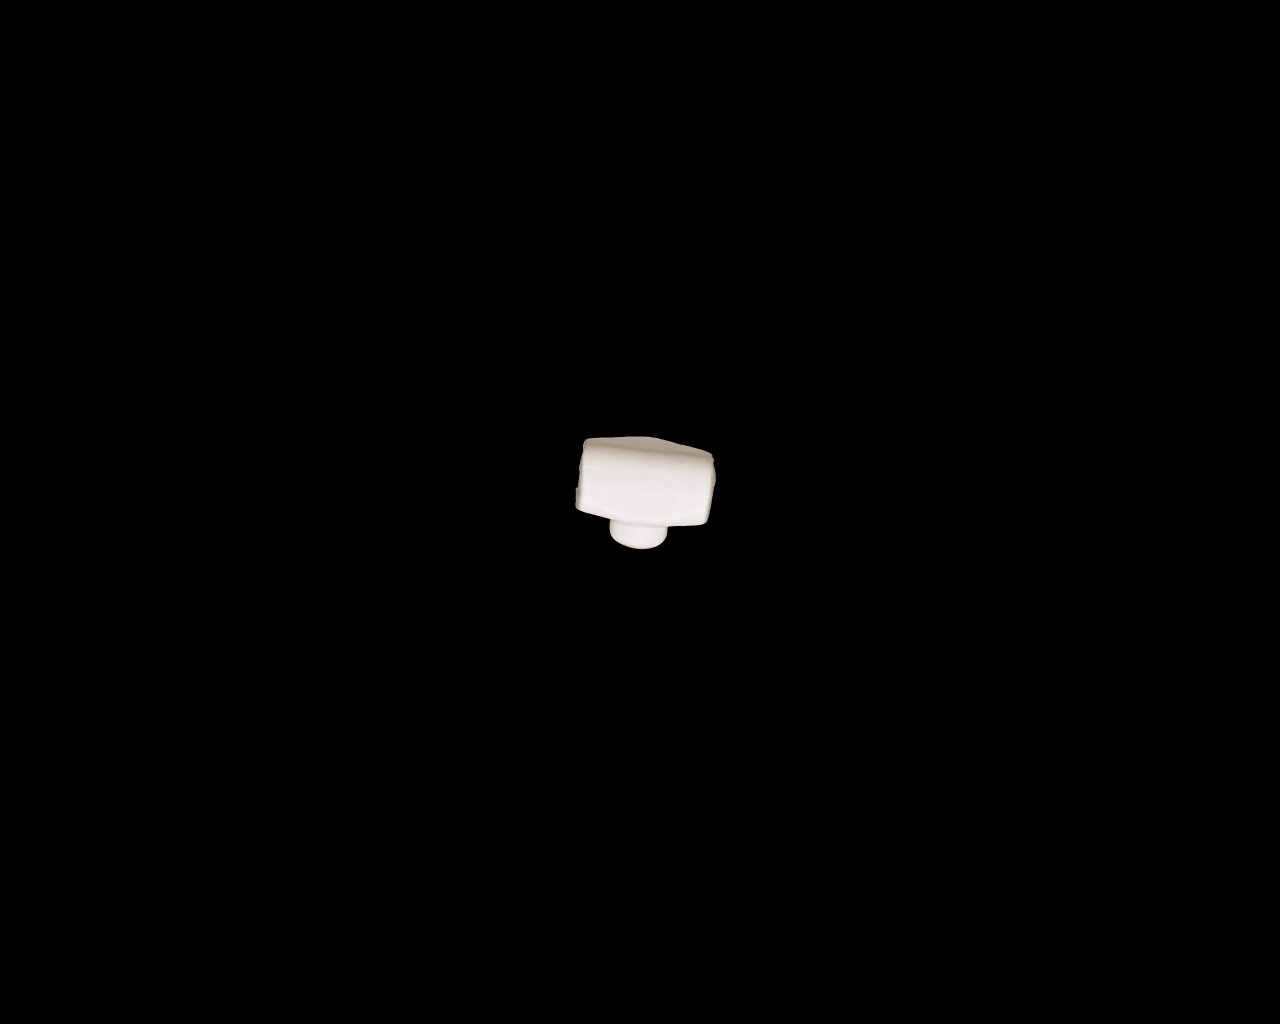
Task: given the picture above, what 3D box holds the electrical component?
[{"bbox_3d":[0.001,-0.003,0.650,0.077,0.079,0.044,6,27,-3],"label":"electrical component"}]
